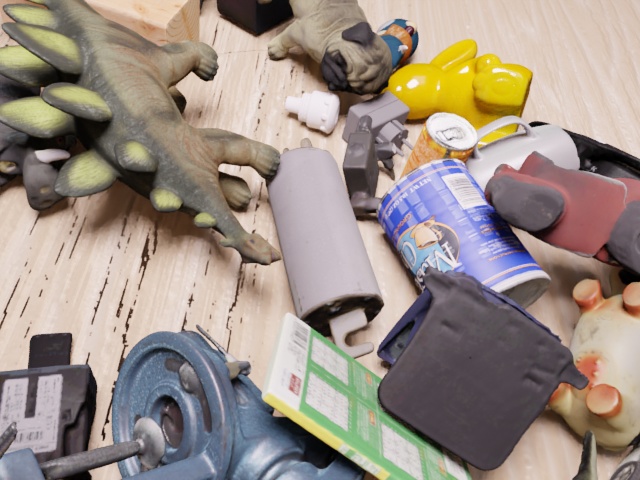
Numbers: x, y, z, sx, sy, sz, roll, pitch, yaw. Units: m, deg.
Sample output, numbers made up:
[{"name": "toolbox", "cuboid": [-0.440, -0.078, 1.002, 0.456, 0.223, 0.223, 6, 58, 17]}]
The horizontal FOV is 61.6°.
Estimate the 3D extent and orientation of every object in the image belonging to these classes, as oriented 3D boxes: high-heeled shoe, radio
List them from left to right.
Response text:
[{"name": "radio", "cuboid": [-0.043, -0.389, 0.745, 0.073, 0.131, 0.229, 36, 55, 14]}, {"name": "high-heeled shoe", "cuboid": [0.300, -0.072, 0.563, 0.145, 0.086, 0.249, 44, 9, -5]}]

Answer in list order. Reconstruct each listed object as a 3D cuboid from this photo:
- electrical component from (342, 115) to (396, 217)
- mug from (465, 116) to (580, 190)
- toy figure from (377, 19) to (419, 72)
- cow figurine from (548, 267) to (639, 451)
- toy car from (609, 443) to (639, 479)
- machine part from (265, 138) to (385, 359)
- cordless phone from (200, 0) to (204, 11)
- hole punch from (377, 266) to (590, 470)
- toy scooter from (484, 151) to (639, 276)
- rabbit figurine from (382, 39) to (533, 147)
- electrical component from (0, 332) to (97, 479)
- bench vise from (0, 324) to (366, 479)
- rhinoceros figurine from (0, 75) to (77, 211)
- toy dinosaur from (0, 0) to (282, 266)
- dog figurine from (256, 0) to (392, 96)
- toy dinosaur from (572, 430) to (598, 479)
[{"name": "electrical component", "cuboid": [0.055, -0.073, 0.575, 0.045, 0.078, 0.102, 3, 49, 15]}, {"name": "mug", "cuboid": [0.210, -0.085, 0.569, 0.107, 0.109, 0.081, -26, 29, 10]}, {"name": "toy figure", "cuboid": [0.093, -0.251, 0.702, 0.058, 0.064, 0.154, 21, 33, 9]}, {"name": "cow figurine", "cuboid": [0.277, 0.093, 0.480, 0.127, 0.086, 0.195, 49, 62, -28]}, {"name": "toy car", "cuboid": [0.300, 0.186, 0.445, 0.074, 0.056, 0.202, 40, 54, 24]}, {"name": "machine part", "cuboid": [-0.001, -0.002, 0.501, 0.079, 0.079, 0.243, -5, 57, -16]}, {"name": "cordless phone", "cuboid": [-0.158, -0.417, 0.728, 0.089, 0.146, 0.184, 25, 55, -4]}, {"name": "hole punch", "cuboid": [0.113, 0.091, 0.419, 0.142, 0.092, 0.115, 35, 98, 2]}, {"name": "toy scooter", "cuboid": [0.224, -0.033, 0.480, 0.184, 0.075, 0.135, 14, 20, -8]}, {"name": "rabbit figurine", "cuboid": [0.164, -0.183, 0.656, 0.173, 0.121, 0.162, 10, 47, 18]}, {"name": "electrical component", "cuboid": [-0.200, 0.115, 0.388, 0.075, 0.047, 0.119, 1, 56, -13]}, {"name": "bench vise", "cuboid": [-0.083, 0.141, 0.323, 0.240, 0.129, 0.224, 8, 35, -51]}, {"name": "rhinoceros figurine", "cuboid": [-0.297, -0.106, 0.519, 0.112, 0.073, 0.190, -11, 55, -33]}, {"name": "toy dinosaur", "cuboid": [-0.190, -0.145, 0.502, 0.198, 0.105, 0.472, -12, 55, -51]}, {"name": "dog figurine", "cuboid": [0.019, -0.268, 0.622, 0.121, 0.172, 0.191, -27, 37, -18]}, {"name": "toy dinosaur", "cuboid": [0.142, 0.313, 0.282, 0.192, 0.131, 0.405, 2, 48, -12]}]
